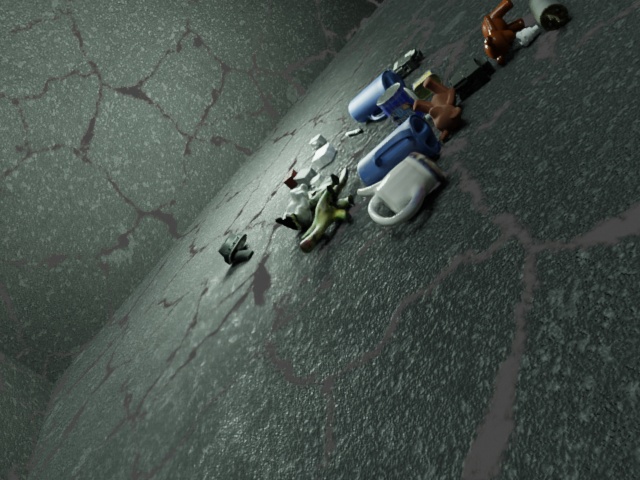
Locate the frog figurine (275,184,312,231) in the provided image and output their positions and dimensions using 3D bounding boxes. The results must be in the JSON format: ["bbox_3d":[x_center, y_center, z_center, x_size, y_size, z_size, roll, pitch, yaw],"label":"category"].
[{"bbox_3d":[-0.074,-0.119,1.886,0.162,0.122,0.135,-61,7,-29],"label":"frog figurine"}]

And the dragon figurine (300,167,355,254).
[{"bbox_3d":[0.005,-0.087,1.726,0.239,0.121,0.418,-47,11,27],"label":"dragon figurine"}]

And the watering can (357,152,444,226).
[{"bbox_3d":[0.211,-0.150,1.414,0.224,0.103,0.353,-44,22,6],"label":"watering can"}]
